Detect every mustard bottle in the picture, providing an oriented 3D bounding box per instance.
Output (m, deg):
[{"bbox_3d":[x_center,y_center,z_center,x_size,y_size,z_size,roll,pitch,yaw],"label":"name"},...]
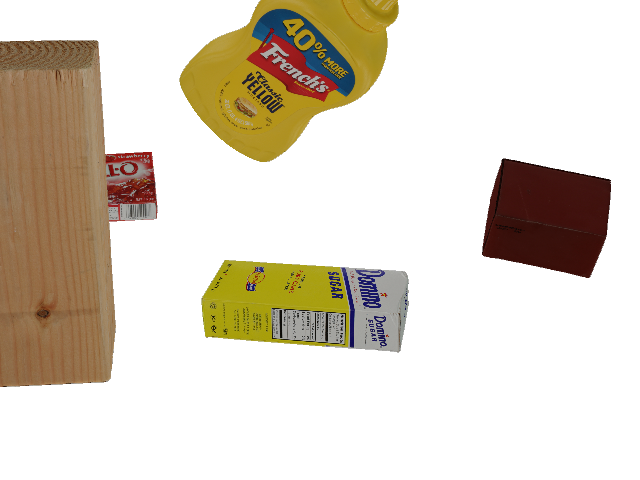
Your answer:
[{"bbox_3d":[-0.011,-0.132,0.745,0.192,0.096,0.058,-30,21,43],"label":"mustard bottle"}]

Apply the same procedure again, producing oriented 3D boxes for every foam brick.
[{"bbox_3d":[0.157,-0.016,0.741,0.078,0.051,0.053,13,-35,5],"label":"foam brick"}]

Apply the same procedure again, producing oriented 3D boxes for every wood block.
[{"bbox_3d":[-0.184,-0.018,0.687,0.090,0.206,0.090,-2,22,-8],"label":"wood block"}]

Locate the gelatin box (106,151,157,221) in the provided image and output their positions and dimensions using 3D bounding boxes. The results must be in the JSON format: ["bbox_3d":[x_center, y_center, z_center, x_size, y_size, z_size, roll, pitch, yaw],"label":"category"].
[{"bbox_3d":[-0.215,-0.055,1.097,0.089,0.073,0.030,-3,-40,-11],"label":"gelatin box"}]

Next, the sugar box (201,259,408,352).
[{"bbox_3d":[-0.011,0.056,0.962,0.176,0.048,0.093,1,22,9],"label":"sugar box"}]
